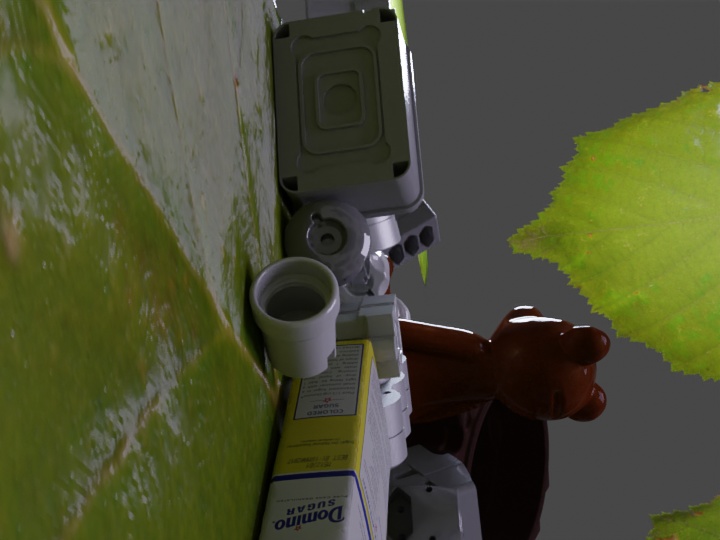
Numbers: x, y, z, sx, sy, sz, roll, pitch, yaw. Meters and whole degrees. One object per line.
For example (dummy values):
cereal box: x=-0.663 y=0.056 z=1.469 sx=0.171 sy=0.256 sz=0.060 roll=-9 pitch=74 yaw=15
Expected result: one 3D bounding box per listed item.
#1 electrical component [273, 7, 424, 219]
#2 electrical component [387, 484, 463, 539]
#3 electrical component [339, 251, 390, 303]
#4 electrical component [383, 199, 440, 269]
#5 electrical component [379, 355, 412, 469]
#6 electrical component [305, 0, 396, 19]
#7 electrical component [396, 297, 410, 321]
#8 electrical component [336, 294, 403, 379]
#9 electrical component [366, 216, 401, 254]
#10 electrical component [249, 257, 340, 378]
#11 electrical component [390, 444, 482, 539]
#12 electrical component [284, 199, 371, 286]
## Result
electrical component: x=-0.007 y=-0.088 z=0.635 sx=0.057 sy=0.078 sz=0.113 roll=60 pitch=24 yaw=-69
electrical component: x=0.028 y=0.182 z=0.692 sx=0.043 sy=0.077 sz=0.079 roll=76 pitch=10 yaw=-58
electrical component: x=0.000 y=0.000 z=0.777 sx=0.062 sy=0.043 sz=0.043 roll=-82 pitch=165 yaw=-74
electrical component: x=0.031 y=-0.050 z=1.070 sx=0.076 sy=0.066 sz=0.047 roll=54 pitch=-11 yaw=31
electrical component: x=0.002 y=0.070 z=0.675 sx=0.138 sy=0.052 sz=0.073 roll=-65 pitch=148 yaw=-79
electrical component: x=-0.006 y=-0.185 z=0.801 sx=0.044 sy=0.065 sz=0.044 roll=-6 pitch=90 yaw=-86
electrical component: x=0.024 y=0.042 z=0.983 sx=0.078 sy=0.040 sz=0.040 roll=47 pitch=37 yaw=-80
electrical component: x=-0.006 y=0.039 z=0.610 sx=0.066 sy=0.055 sz=0.048 roll=-72 pitch=156 yaw=-76
electrical component: x=-0.003 y=-0.038 z=0.737 sx=0.055 sy=0.055 sz=0.047 roll=-75 pitch=155 yaw=-74
electrical component: x=-0.029 y=0.023 z=0.496 sx=0.046 sy=0.040 sz=0.040 roll=86 pitch=2 yaw=-51
electrical component: x=0.052 y=0.216 z=0.794 sx=0.089 sy=0.062 sz=0.150 roll=-157 pitch=-124 yaw=-64
electrical component: x=-0.018 y=-0.010 z=0.615 sx=0.062 sy=0.048 sz=0.048 roll=88 pitch=-3 yaw=-75
